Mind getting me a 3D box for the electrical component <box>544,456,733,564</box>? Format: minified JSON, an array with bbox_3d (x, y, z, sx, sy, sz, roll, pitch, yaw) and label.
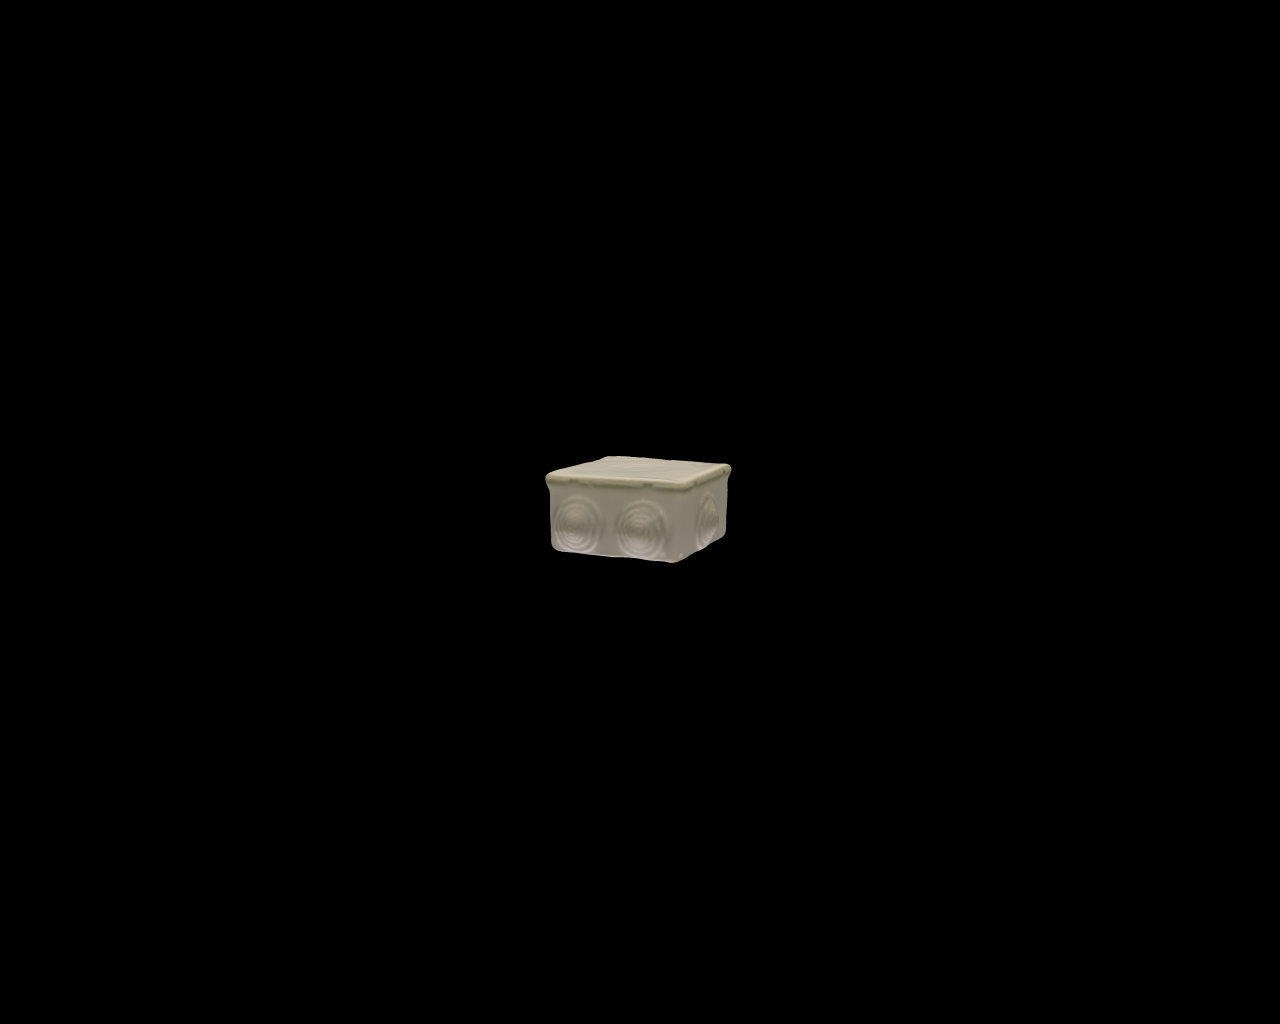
[{"bbox_3d":[0.001,-0.003,0.650,0.100,0.048,0.100,5,12,24],"label":"electrical component"}]
